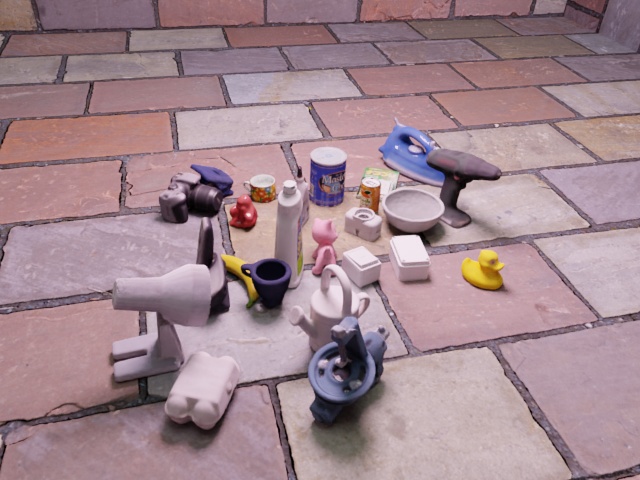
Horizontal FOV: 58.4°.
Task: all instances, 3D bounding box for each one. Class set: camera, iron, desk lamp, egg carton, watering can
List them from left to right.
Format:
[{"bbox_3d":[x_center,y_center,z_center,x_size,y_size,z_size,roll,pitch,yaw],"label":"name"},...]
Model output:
[{"bbox_3d":[-0.305,0.150,1.093,0.203,0.214,0.117,-11,38,-17],"label":"desk lamp"},{"bbox_3d":[-0.344,-0.119,1.552,0.136,0.101,0.143,13,37,14],"label":"camera"},{"bbox_3d":[-0.212,0.274,1.053,0.107,0.069,0.150,9,37,8],"label":"egg carton"},{"bbox_3d":[0.024,0.139,1.148,0.100,0.194,0.173,27,43,29],"label":"watering can"},{"bbox_3d":[0.304,-0.277,1.778,0.119,0.141,0.257,-25,44,-32],"label":"iron"}]

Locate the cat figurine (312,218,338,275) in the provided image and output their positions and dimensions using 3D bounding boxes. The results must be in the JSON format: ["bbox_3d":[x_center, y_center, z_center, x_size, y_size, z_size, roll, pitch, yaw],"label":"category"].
[{"bbox_3d":[0.013,0.005,1.394,0.067,0.118,0.127,-1,36,-4],"label":"cat figurine"}]

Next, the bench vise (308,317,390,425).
[{"bbox_3d":[0.052,0.201,1.044,0.121,0.220,0.208,14,38,15],"label":"bench vise"}]

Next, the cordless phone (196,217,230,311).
[{"bbox_3d":[-0.249,0.056,1.250,0.094,0.185,0.147,-8,38,-14],"label":"cordless phone"}]

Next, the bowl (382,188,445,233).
[{"bbox_3d":[0.248,-0.069,1.548,0.167,0.075,0.167,2,36,-1],"label":"bowl"}]

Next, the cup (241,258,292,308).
[{"bbox_3d":[-0.121,0.100,1.275,0.117,0.095,0.092,12,37,13],"label":"cup"}]

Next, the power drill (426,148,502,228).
[{"bbox_3d":[0.377,-0.145,1.547,0.076,0.208,0.228,-24,44,-31],"label":"power drill"}]

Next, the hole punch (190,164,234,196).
[{"bbox_3d":[-0.309,-0.177,1.641,0.101,0.091,0.108,-25,45,-33],"label":"hole punch"}]

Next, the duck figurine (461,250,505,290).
[{"bbox_3d":[0.393,0.061,1.372,0.104,0.086,0.078,25,42,27],"label":"duck figurine"}]

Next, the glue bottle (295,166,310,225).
[{"bbox_3d":[-0.053,-0.118,1.510,0.037,0.173,0.078,15,38,16],"label":"glue bottle"}]

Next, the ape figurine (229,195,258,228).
[{"bbox_3d":[-0.201,-0.079,1.515,0.076,0.092,0.077,-17,41,-25],"label":"ape figurine"}]
